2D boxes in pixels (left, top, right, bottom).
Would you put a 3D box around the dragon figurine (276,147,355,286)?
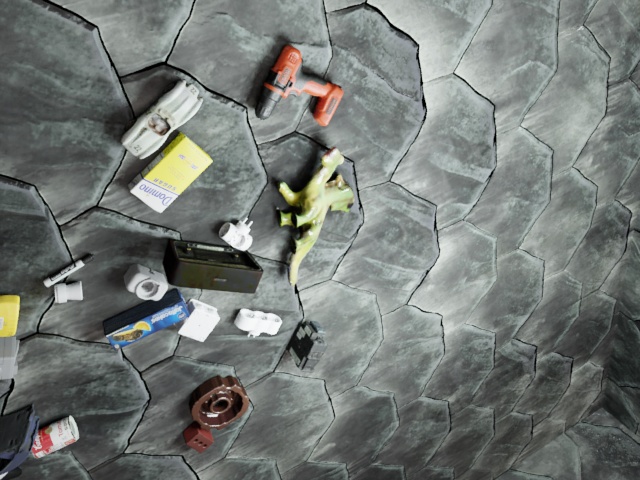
[{"bbox_3d":[0.004,-0.071,1.403,0.245,0.124,0.400,-23,134,-28],"label":"dragon figurine"}]
